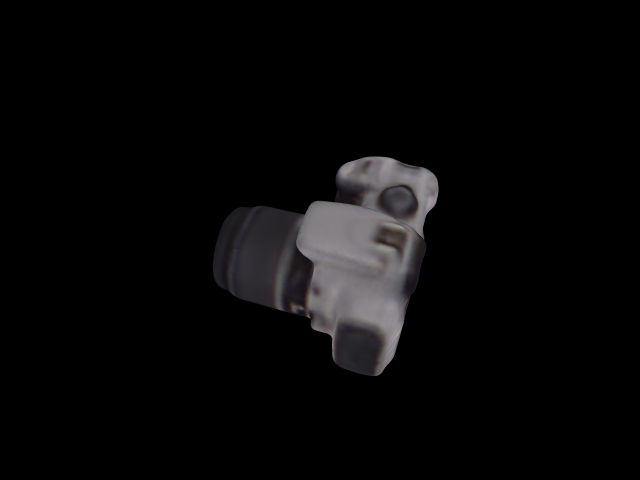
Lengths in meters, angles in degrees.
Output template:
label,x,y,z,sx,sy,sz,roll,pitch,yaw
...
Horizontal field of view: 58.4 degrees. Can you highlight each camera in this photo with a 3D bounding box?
label,x,y,z,sx,sy,sz,roll,pitch,yaw
camera,0.004,0.001,0.400,0.136,0.101,0.143,14,58,9
